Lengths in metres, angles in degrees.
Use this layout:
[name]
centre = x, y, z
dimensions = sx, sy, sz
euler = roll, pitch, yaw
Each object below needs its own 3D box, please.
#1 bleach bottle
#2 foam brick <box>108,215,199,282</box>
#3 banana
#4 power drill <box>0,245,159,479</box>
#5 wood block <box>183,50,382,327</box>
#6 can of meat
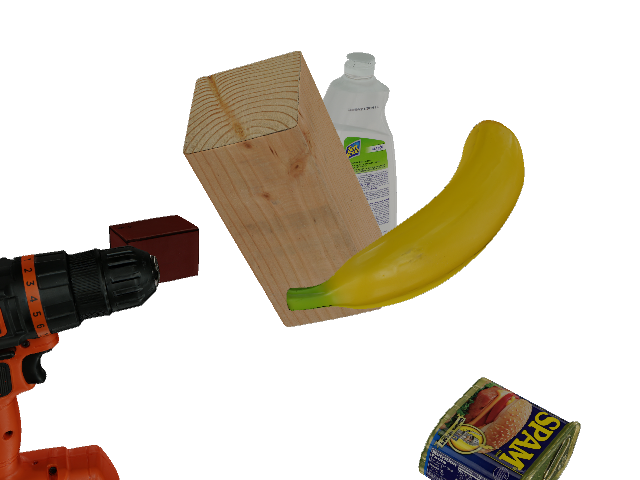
[bleach bottle]
centre = 0.043, -0.079, 1.152
dimensions = 0.102, 0.251, 0.068
euler = -14, 33, -27
[foam brick]
centre = -0.167, 0.010, 1.071
dimensions = 0.078, 0.051, 0.053
euler = -11, 22, -28
[banana]
centre = 0.066, -0.017, 0.566
dimensions = 0.070, 0.037, 0.197
euler = 19, 41, 34
[power drill]
centre = -0.186, 0.097, 0.702
dimensions = 0.184, 0.188, 0.057
euler = -11, 26, -8
[wood block]
centre = -0.022, -0.034, 0.849
dimensions = 0.090, 0.091, 0.206
euler = -12, -46, 16
[can of meat]
centre = 0.136, 0.160, 0.815
dimensions = 0.084, 0.057, 0.101
euler = 27, 40, 28
